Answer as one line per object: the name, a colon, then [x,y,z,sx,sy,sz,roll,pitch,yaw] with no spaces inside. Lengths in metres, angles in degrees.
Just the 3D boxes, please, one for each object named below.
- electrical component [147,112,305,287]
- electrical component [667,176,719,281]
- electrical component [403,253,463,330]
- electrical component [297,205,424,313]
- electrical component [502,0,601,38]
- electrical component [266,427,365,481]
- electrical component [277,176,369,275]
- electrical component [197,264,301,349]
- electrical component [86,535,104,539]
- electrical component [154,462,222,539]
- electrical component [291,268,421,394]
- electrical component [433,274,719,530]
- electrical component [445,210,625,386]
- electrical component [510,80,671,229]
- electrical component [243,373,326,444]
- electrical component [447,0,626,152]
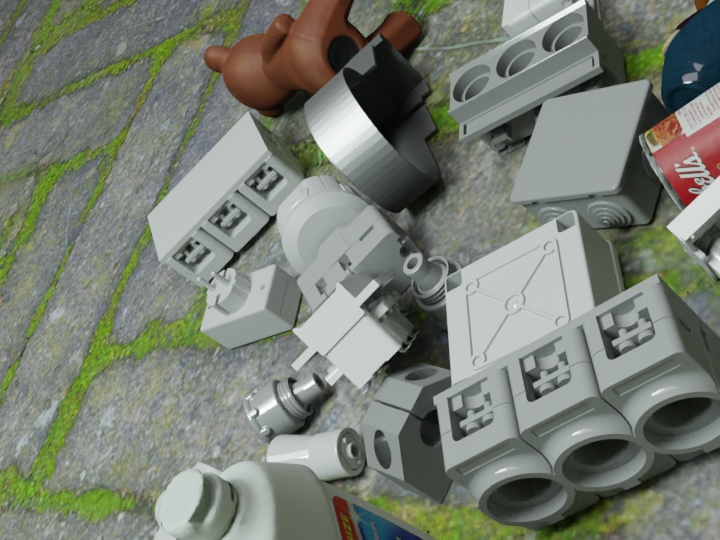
electrical component: [-0.129,-0.066,1.050,0.150,0.062,0.089,-44,35,11]
electrical component: [0.214,-0.012,0.604,0.042,0.081,0.063,-45,58,10]
electrical component: [0.057,0.011,0.768,0.048,0.062,0.048,-30,41,29]
electrical component: [0.000,0.000,0.853,0.089,0.050,0.055,-46,35,9]
electrical component: [0.152,-0.218,0.864,0.061,0.062,0.096,-26,42,32]
electrical component: [-0.029,0.135,0.776,0.065,0.044,0.044,-18,47,33]
electrical component: [-0.028,-0.035,0.893,0.080,0.080,0.051,-46,30,9]
electrical component: [-0.107,0.024,0.933,0.083,0.076,0.047,-19,46,38]
electrical component: [-0.229,0.259,0.890,0.077,0.043,0.079,-24,44,34]
electrical component: [-0.135,0.191,0.843,0.079,0.044,0.077,5,64,51]
electrical component: [0.001,0.042,0.757,0.078,0.063,0.121,-46,-3,8]
electrical component: [0.129,0.082,0.598,0.150,0.089,0.061,-33,39,26]
electrical component: [0.114,0.035,0.687,0.109,0.056,0.108,-30,40,29]
electrical component: [0.162,-0.075,0.736,0.100,0.048,0.099,-4,57,47]
electrical component: [-0.056,0.103,0.833,0.062,0.048,0.048,-35,38,13]
electrical component: [0.134,-0.143,0.816,0.121,0.063,0.078,-25,43,33]
